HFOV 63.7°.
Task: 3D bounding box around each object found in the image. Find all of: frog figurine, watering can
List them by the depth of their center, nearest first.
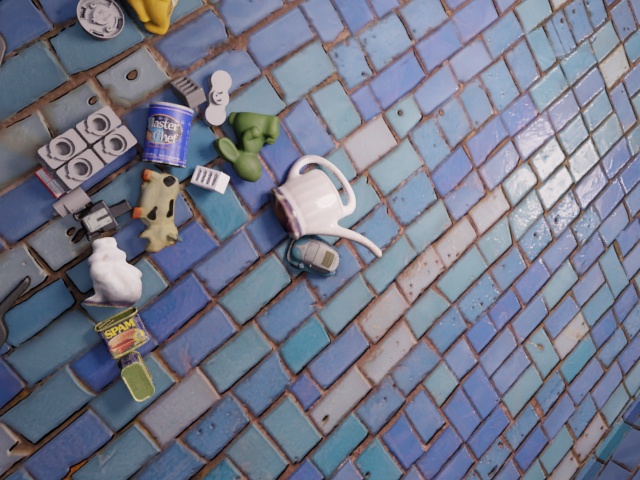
[{"bbox_3d":[-0.472,0.076,1.192,0.136,0.122,0.160,18,75,-59],"label":"frog figurine"},{"bbox_3d":[0.004,-0.069,1.376,0.226,0.102,0.351,-25,75,-16],"label":"watering can"}]
